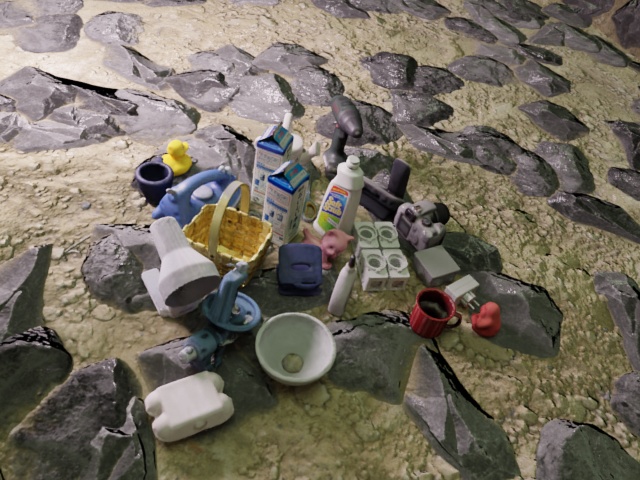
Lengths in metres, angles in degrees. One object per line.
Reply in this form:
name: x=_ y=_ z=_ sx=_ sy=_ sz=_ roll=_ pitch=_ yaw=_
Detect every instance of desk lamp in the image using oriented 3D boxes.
desk lamp: x=-0.296 y=0.069 z=1.181 sx=0.118 sy=0.213 sz=0.202 roll=-20 pitch=54 yaw=-29

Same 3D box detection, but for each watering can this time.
watering can: x=-0.087 y=-0.257 z=1.559 sx=0.173 sy=0.194 sz=0.100 roll=-3 pitch=48 yaw=-16

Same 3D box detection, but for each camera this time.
camera: x=0.291 y=-0.051 z=1.521 sx=0.137 sy=0.101 sz=0.143 roll=-19 pitch=54 yaw=-29

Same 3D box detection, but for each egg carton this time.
egg carton: x=-0.241 y=0.310 z=1.063 sx=0.151 sy=0.069 sz=0.107 roll=-16 pitch=52 yaw=-27

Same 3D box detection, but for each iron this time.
iron: x=-0.284 y=-0.119 z=1.415 sx=0.118 sy=0.141 sz=0.259 roll=36 pitch=49 yaw=21

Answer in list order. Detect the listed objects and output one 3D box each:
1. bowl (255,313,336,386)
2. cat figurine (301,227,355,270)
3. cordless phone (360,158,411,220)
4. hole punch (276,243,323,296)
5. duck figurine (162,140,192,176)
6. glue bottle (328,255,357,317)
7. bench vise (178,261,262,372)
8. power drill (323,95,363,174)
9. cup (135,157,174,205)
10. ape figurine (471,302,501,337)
bowl: x=-0.053 y=0.236 z=1.178 sx=0.167 sy=0.075 sz=0.167 roll=7 pitch=46 yaw=-7
cat figurine: x=0.013 y=0.005 z=1.386 sx=0.127 sy=0.118 sz=0.067 roll=21 pitch=46 yaw=7
cordless phone: x=0.173 y=-0.162 z=1.539 sx=0.147 sy=0.185 sz=0.094 roll=32 pitch=48 yaw=17
hole punch: x=-0.045 y=0.069 z=1.329 sx=0.109 sy=0.091 sz=0.101 roll=2 pitch=46 yaw=-12
duck figurine: x=-0.390 y=-0.226 z=1.531 sx=0.077 sy=0.086 sz=0.105 roll=37 pitch=49 yaw=21
glue bottle: x=0.058 y=0.092 z=1.274 sx=0.037 sy=0.173 sz=0.078 roll=22 pitch=46 yaw=8
bench vise: x=-0.184 y=0.155 z=1.121 sx=0.121 sy=0.220 sz=0.207 roll=18 pitch=45 yaw=4
power drill: x=0.067 y=-0.296 z=1.625 sx=0.076 sy=0.208 sz=0.229 roll=-1 pitch=47 yaw=-14
cup: x=-0.412 y=-0.145 z=1.441 sx=0.092 sy=0.095 sz=0.117 roll=7 pitch=46 yaw=-7
ape figurine: x=0.390 y=0.179 z=1.331 sx=0.078 sy=0.092 sz=0.076 roll=-26 pitch=57 yaw=-32
